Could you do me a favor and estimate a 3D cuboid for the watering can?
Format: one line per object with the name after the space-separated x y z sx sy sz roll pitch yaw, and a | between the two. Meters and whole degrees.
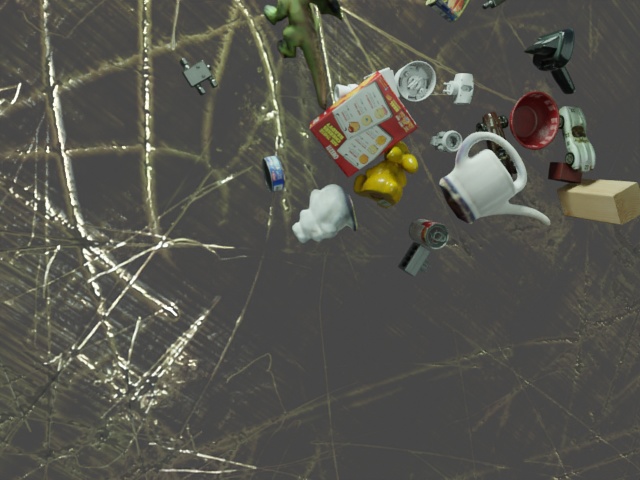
0.467 -0.123 1.395 0.223 0.105 0.344 -35 106 9 | watering can

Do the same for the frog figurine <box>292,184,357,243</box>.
0.004 -0.065 1.290 0.160 0.120 0.139 -15 69 -5 | frog figurine

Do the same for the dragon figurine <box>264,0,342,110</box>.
-0.021 -0.505 1.164 0.123 0.243 0.407 -27 102 -15 | dragon figurine
